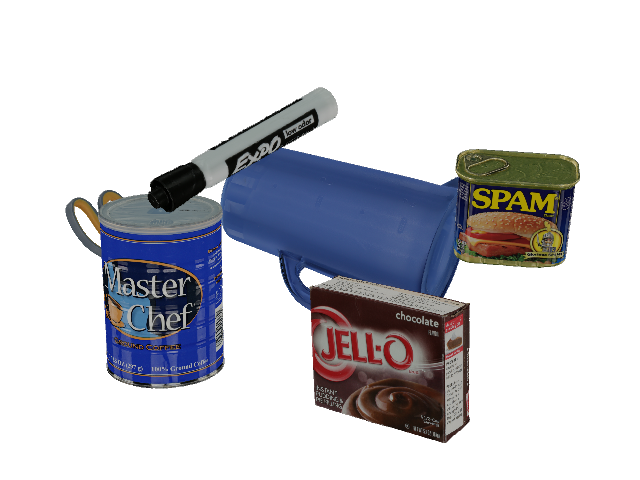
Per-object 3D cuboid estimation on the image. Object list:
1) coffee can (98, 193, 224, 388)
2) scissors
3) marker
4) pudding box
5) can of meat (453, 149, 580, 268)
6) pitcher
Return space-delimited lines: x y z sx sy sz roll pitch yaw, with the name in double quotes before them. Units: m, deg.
"coffee can" -0.133 0.040 0.905 0.103 0.140 0.103 1 18 0
"scissors" -0.199 0.025 1.164 0.016 0.201 0.096 -28 21 33
"marker" -0.040 -0.048 0.556 0.120 0.020 0.020 -33 19 -31
"pudding box" 0.046 0.078 0.727 0.114 0.090 0.039 9 21 35
"can of meat" 0.164 -0.026 0.909 0.102 0.084 0.057 5 31 8
"pitcher" 0.019 -0.011 1.097 0.243 0.145 0.149 17 24 20
